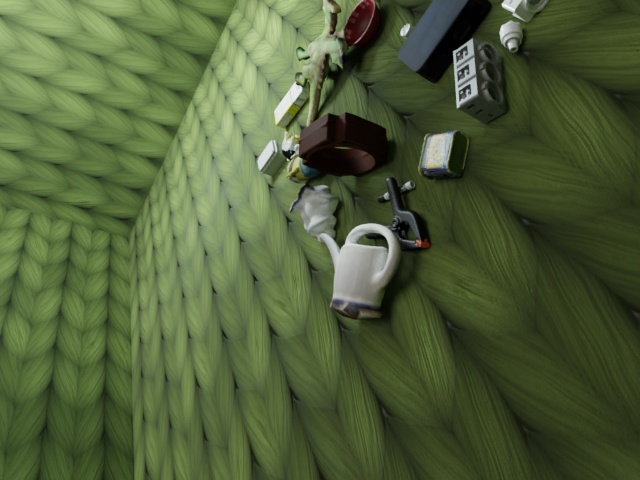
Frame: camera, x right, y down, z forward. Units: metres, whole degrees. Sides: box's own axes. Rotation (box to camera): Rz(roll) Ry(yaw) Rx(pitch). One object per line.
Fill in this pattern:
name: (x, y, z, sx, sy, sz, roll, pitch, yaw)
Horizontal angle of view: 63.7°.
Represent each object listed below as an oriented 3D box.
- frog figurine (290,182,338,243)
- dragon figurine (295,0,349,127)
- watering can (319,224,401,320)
frog figurine: (0.004, -0.074, 1.464, 0.161, 0.123, 0.136, 48, 111, 16)
dragon figurine: (0.017, -0.569, 1.654, 0.243, 0.122, 0.410, -176, 86, -67)
watering can: (0.077, 0.073, 1.237, 0.346, 0.103, 0.226, -3, 73, 61)
